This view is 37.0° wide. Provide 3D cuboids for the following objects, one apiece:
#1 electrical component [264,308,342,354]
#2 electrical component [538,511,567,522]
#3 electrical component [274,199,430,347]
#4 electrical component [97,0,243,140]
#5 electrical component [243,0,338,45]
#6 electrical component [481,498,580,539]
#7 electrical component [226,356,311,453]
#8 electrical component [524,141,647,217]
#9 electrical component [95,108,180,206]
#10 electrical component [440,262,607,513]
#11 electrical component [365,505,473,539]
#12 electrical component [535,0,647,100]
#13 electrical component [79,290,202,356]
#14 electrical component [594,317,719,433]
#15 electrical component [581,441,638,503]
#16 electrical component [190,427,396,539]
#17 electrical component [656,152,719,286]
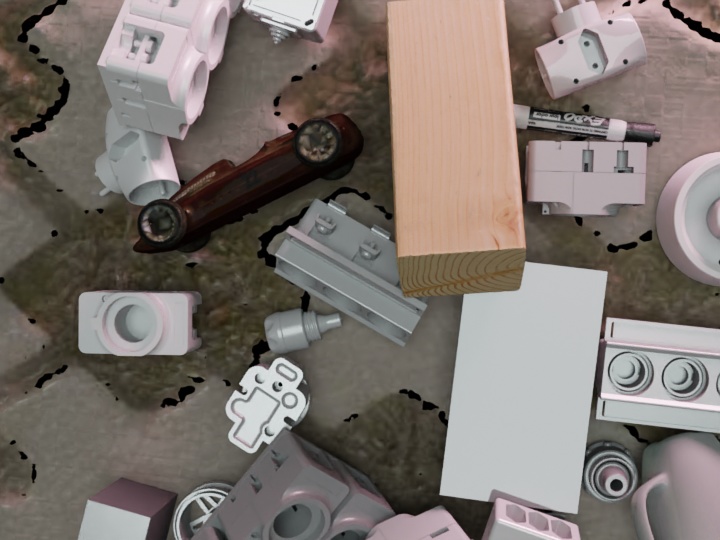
[{"bbox_3d":[-0.045,0.047,0.879,0.061,0.035,0.035,-13,90,3],"label":"electrical component"},{"bbox_3d":[0.148,0.229,0.853,0.058,0.057,0.078,4,91,5],"label":"electrical component"},{"bbox_3d":[0.000,0.000,0.858,0.121,0.078,0.063,30,72,4],"label":"electrical component"},{"bbox_3d":[-0.139,-0.188,0.831,0.062,0.089,0.150,15,69,4],"label":"electrical component"},{"bbox_3d":[-0.050,-0.225,0.861,0.062,0.061,0.096,20,92,6],"label":"electrical component"},{"bbox_3d":[0.121,0.222,0.802,0.066,0.047,0.076,18,99,5],"label":"electrical component"},{"bbox_3d":[-0.072,0.106,0.871,0.058,0.057,0.078,33,94,4],"label":"electrical component"},{"bbox_3d":[0.176,-0.071,0.848,0.089,0.050,0.055,2,91,5],"label":"electrical component"},{"bbox_3d":[-0.190,-0.088,0.882,0.079,0.043,0.077,-30,67,29],"label":"electrical component"},{"bbox_3d":[0.127,0.087,0.851,0.105,0.060,0.186,7,92,5],"label":"electrical component"},{"bbox_3d":[0.000,0.267,0.822,0.186,0.060,0.105,-21,121,-15],"label":"electrical component"},{"bbox_3d":[0.175,-0.185,0.849,0.077,0.043,0.079,-21,89,6],"label":"electrical component"},{"bbox_3d":[-0.180,0.043,0.881,0.089,0.056,0.050,1,91,5],"label":"electrical component"},{"bbox_3d":[0.248,0.082,0.838,0.121,0.063,0.078,6,92,5],"label":"electrical component"},{"bbox_3d":[0.197,0.162,0.845,0.048,0.062,0.048,0,91,5],"label":"electrical component"},{"bbox_3d":[-0.071,0.231,0.846,0.105,0.060,0.186,36,95,-34],"label":"electrical component"},{"bbox_3d":[0.290,-0.040,0.833,0.108,0.060,0.108,0,91,5],"label":"electrical component"}]
